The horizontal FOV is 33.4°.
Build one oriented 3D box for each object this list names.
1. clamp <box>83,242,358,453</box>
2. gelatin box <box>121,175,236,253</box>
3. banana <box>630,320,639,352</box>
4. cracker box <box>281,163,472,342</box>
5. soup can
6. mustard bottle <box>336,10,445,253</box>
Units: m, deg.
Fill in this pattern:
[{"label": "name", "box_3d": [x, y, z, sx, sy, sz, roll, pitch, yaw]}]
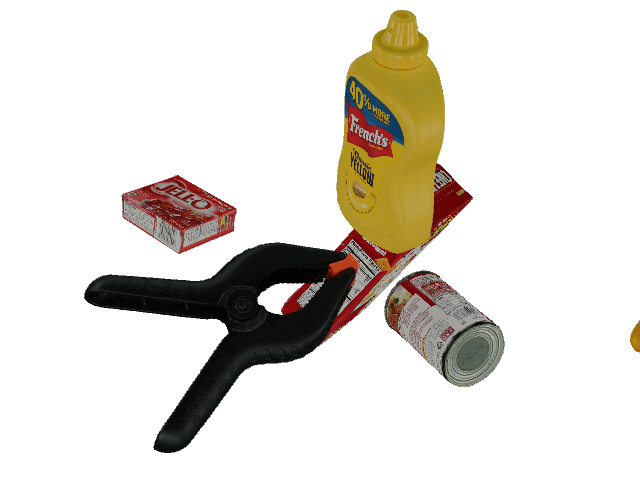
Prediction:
[{"label": "clamp", "box_3d": [-0.060, 0.042, 0.673, 0.171, 0.120, 0.039, -31, -13, -22]}, {"label": "gelatin box", "box_3d": [-0.139, -0.028, 1.042, 0.089, 0.030, 0.073, 30, 36, 32]}, {"label": "banana", "box_3d": [0.309, 0.045, 0.739, 0.198, 0.037, 0.069, -3, 34, 2]}, {"label": "cracker box", "box_3d": [0.065, 0.016, 1.277, 0.214, 0.072, 0.163, -49, -9, 34]}, {"label": "soup can", "box_3d": [0.114, 0.080, 0.983, 0.068, 0.068, 0.102, 0, 25, -31]}, {"label": "mustard bottle", "box_3d": [0.055, -0.088, 0.821, 0.058, 0.192, 0.096, -19, 46, -24]}]
